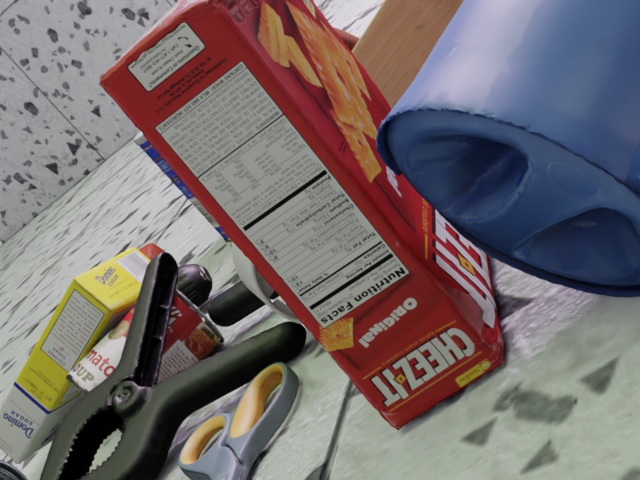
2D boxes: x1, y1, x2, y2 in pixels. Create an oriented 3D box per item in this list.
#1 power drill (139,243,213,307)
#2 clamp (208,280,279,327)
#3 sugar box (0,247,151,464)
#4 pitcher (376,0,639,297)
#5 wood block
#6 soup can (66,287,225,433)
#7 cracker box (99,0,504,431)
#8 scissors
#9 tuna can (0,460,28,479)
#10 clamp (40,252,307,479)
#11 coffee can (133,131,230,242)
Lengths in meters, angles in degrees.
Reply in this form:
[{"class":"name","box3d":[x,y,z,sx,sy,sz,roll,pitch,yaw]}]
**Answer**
[{"class":"power drill","box3d":[-0.178,0.063,1.019,0.184,0.057,0.187,-35,14,6]},{"class":"clamp","box3d":[-0.005,0.001,0.787,0.172,0.039,0.120,-20,36,42]},{"class":"sugar box","box3d":[-0.197,0.093,0.863,0.176,0.048,0.093,-53,-8,25]},{"class":"pitcher","box3d":[0.142,-0.106,0.451,0.242,0.149,0.145,-60,-15,-16]},{"class":"wood block","box3d":[0.077,-0.129,0.739,0.090,0.091,0.206,-54,1,-41]},{"class":"soup can","box3d":[-0.131,0.089,0.801,0.102,0.068,0.069,-46,15,-14]},{"class":"cracker box","box3d":[0.004,-0.038,0.533,0.072,0.213,0.164,-35,16,19]},{"class":"scissors","box3d":[-0.062,0.139,0.583,0.096,0.016,0.201,-34,16,32]},{"class":"tuna can","box3d":[-0.241,0.194,0.743,0.086,0.086,0.034,-50,18,-30]},{"class":"clamp","box3d":[-0.110,0.109,0.704,0.165,0.036,0.210,15,64,43]},{"class":"coffee can","box3d":[-0.105,-0.083,1.088,0.103,0.140,0.103,-38,15,12]}]
